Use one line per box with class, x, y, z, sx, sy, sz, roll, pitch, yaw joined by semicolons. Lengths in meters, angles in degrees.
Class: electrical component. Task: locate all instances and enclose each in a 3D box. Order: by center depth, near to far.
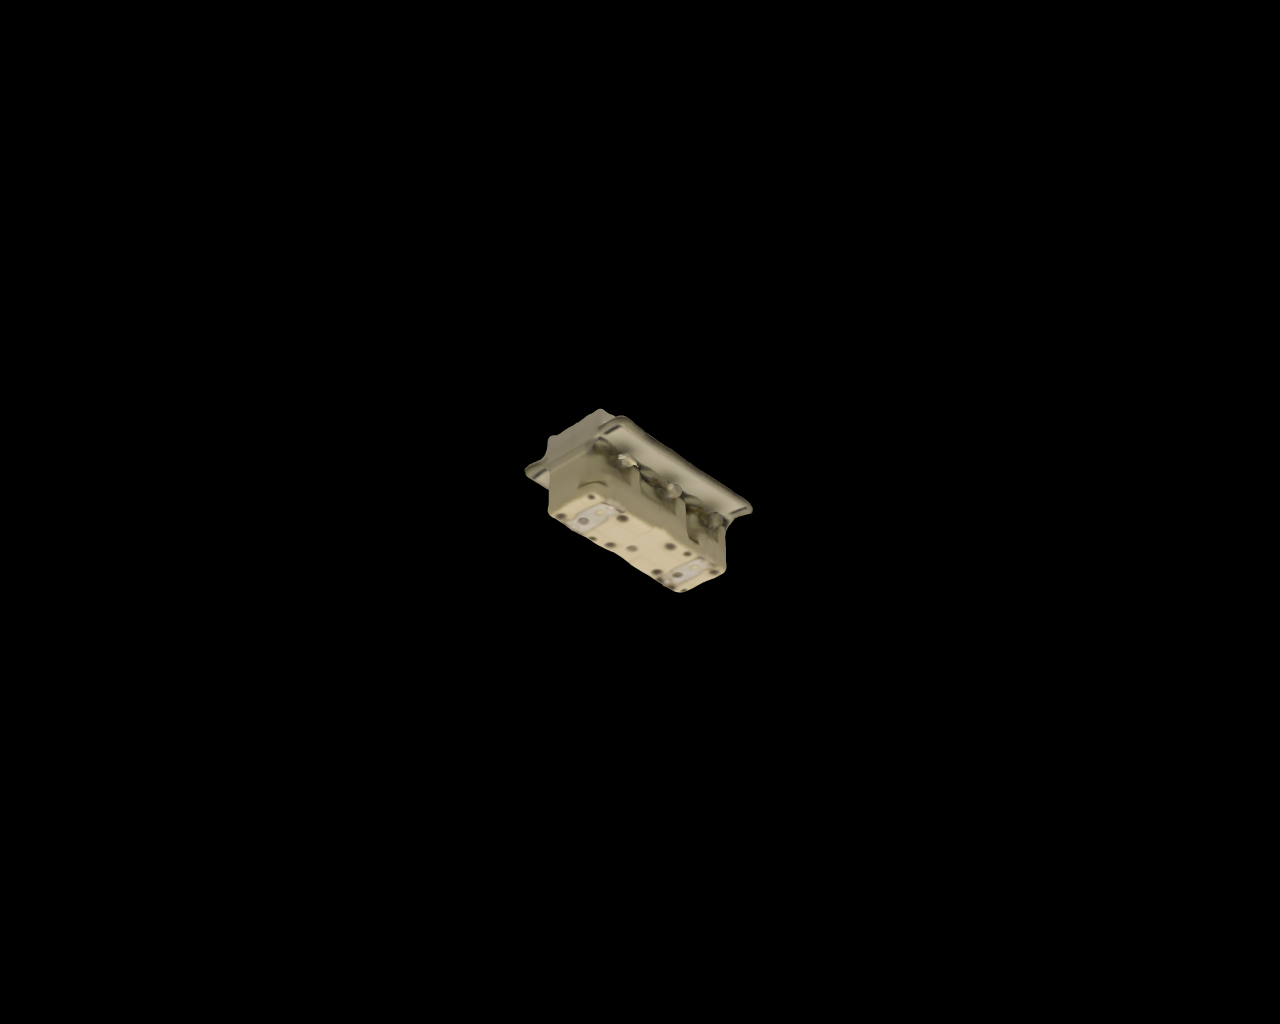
electrical component;0.001;-0.003;0.650;0.078;0.063;0.121;-27;-44;33
